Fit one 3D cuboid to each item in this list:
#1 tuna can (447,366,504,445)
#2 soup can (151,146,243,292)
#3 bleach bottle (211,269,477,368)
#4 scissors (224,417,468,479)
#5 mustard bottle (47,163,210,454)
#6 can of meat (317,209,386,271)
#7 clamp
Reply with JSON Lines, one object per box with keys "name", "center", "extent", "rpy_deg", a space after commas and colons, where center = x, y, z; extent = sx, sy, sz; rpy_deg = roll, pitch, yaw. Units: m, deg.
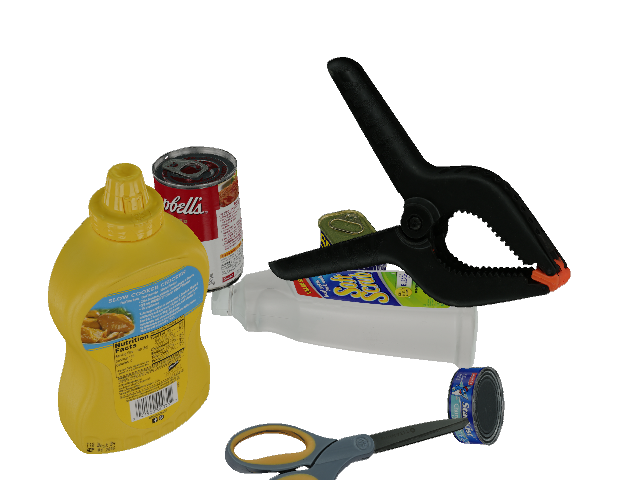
{"name": "tuna can", "center": [0.172, 0.182, 1.179], "extent": [0.034, 0.086, 0.086], "rpy_deg": [-3, -2, 31]}
{"name": "soup can", "center": [-0.099, -0.017, 0.872], "extent": [0.068, 0.102, 0.068], "rpy_deg": [-1, 32, 0]}
{"name": "bleach bottle", "center": [0.020, 0.068, 1.022], "extent": [0.251, 0.068, 0.102], "rpy_deg": [3, 28, 3]}
{"name": "scissors", "center": [0.027, 0.178, 0.832], "extent": [0.201, 0.096, 0.016], "rpy_deg": [2, -42, -9]}
{"name": "mustard bottle", "center": [-0.112, 0.038, 0.631], "extent": [0.096, 0.192, 0.058], "rpy_deg": [-20, 45, -29]}
{"name": "can of meat", "center": [0.036, 0.028, 1.225], "extent": [0.057, 0.084, 0.102], "rpy_deg": [-14, 38, -19]}
{"name": "clamp", "center": [0.067, -0.024, 0.710], "extent": [0.210, 0.165, 0.036], "rpy_deg": [18, 18, 26]}
